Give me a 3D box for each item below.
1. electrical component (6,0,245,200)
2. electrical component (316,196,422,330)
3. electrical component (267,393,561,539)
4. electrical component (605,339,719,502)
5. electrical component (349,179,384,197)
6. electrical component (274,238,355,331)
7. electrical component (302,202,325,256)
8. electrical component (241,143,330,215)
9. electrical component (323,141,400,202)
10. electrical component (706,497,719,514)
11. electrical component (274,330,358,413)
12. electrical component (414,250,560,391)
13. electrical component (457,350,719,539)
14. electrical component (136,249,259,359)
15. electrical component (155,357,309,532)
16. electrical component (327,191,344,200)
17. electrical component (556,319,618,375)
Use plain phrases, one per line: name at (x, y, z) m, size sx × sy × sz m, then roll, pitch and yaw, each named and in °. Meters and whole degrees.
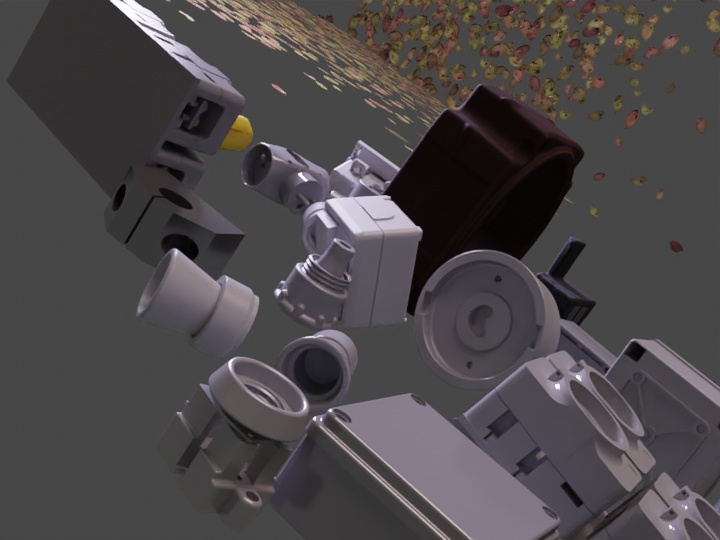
electrical component at (-0.175, -0.132, 0.800) m, size 0.186 × 0.105 × 0.060 m, roll 43°, pitch 17°, yaw 34°
electrical component at (0.000, 0.000, 0.802) m, size 0.061 × 0.096 × 0.061 m, roll -5°, pitch 31°, yaw -23°
electrical component at (0.028, 0.116, 0.517) m, size 0.109 × 0.056 × 0.109 m, roll 39°, pitch 15°, yaw 22°
electrical component at (0.230, 0.126, 0.831) m, size 0.109 × 0.108 × 0.056 m, roll 42°, pitch 19°, yaw 31°
electrical component at (-0.001, -0.051, 0.999) m, size 0.044 × 0.065 × 0.044 m, roll 31°, pitch 14°, yaw -9°
electrical component at (-0.027, 0.008, 0.748) m, size 0.048 × 0.062 × 0.048 m, roll 31°, pitch 14°, yaw -9°
electrical component at (-0.031, -0.037, 0.937) m, size 0.044 × 0.044 × 0.065 m, roll 30°, pitch 10°, yaw -14°
electrical component at (-0.060, -0.077, 1.000) m, size 0.077 × 0.043 × 0.079 m, roll 19°, pitch 20°, yaw -45°
electrical component at (0.025, -0.063, 1.099) m, size 0.121 × 0.078 × 0.063 m, roll 37°, pitch 36°, yaw 12°
electrical component at (0.242, 0.194, 0.721) m, size 0.079 × 0.063 × 0.121 m, roll 38°, pitch 14°, yaw 16°
electrical component at (-0.023, 0.057, 0.639) m, size 0.044 × 0.044 × 0.065 m, roll 35°, pitch 9°, yaw 4°
electrical component at (0.104, 0.043, 0.838) m, size 0.108 × 0.108 × 0.060 m, roll 42°, pitch 10°, yaw 30°
electrical component at (0.153, 0.136, 0.632) m, size 0.186 × 0.060 × 0.105 m, roll 52°, pitch 19°, yaw 15°
electrical component at (-0.090, 0.020, 0.601) m, size 0.055 × 0.045 × 0.045 m, roll 29°, pitch 14°, yaw -18°
electrical component at (-0.055, 0.073, 0.479) m, size 0.048 × 0.055 × 0.066 m, roll 19°, pitch 20°, yaw -46°
electrical component at (-0.005, -0.054, 1.046) m, size 0.062 × 0.043 × 0.043 m, roll 33°, pitch 14°, yaw -1°
electrical component at (0.197, 0.095, 0.957) m, size 0.096 × 0.061 × 0.061 m, roll 43°, pitch 16°, yaw 33°
